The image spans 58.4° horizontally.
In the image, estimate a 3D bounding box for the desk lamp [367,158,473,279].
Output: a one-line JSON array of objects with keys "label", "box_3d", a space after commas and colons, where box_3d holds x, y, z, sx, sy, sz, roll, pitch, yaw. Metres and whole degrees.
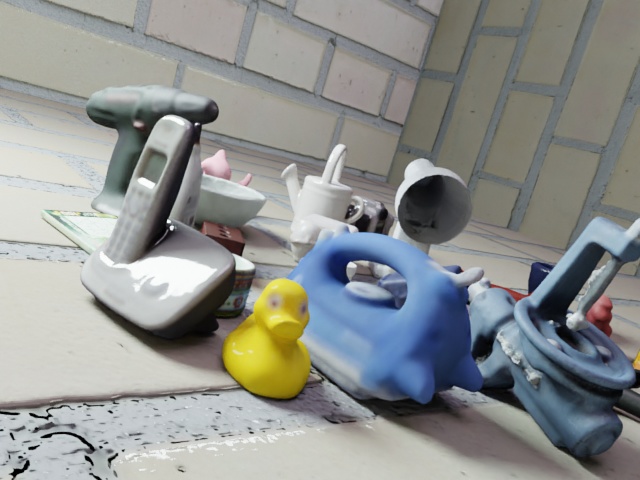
[{"label": "desk lamp", "box_3d": [0.161, -0.029, 0.973, 0.118, 0.213, 0.203, 15, 11, -8]}]

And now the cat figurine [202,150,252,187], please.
[{"label": "cat figurine", "box_3d": [-0.190, -0.116, 1.127, 0.128, 0.118, 0.067, 8, 14, -39]}]

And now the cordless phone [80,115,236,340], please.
[{"label": "cordless phone", "box_3d": [-0.135, -0.016, 0.523, 0.147, 0.185, 0.094, 24, 13, 33]}]

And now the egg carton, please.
[{"label": "egg carton", "box_3d": [0.009, 0.003, 0.960, 0.107, 0.069, 0.150, 18, 11, 6]}]

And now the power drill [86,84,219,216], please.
[{"label": "power drill", "box_3d": [-0.263, -0.133, 0.857, 0.229, 0.208, 0.076, 21, 12, 23]}]

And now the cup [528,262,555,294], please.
[{"label": "cup", "box_3d": [0.422, 0.101, 1.037, 0.092, 0.095, 0.117, 15, 11, -11]}]

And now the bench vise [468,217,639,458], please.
[{"label": "bench vise", "box_3d": [0.219, 0.066, 0.561, 0.122, 0.220, 0.206, 6, 15, -45]}]

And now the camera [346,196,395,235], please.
[{"label": "camera", "box_3d": [0.080, -0.050, 1.257, 0.136, 0.101, 0.143, 21, 12, 22]}]

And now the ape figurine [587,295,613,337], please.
[{"label": "ape figurine", "box_3d": [0.436, 0.130, 0.914, 0.078, 0.092, 0.076, 15, 11, -11]}]

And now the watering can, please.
[{"label": "watering can", "box_3d": [0.007, -0.098, 1.137, 0.173, 0.194, 0.101, 15, 11, -9]}]

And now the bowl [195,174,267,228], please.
[{"label": "bowl", "box_3d": [-0.181, -0.061, 0.981, 0.167, 0.075, 0.167, 16, 11, -3]}]

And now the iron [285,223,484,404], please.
[{"label": "iron", "box_3d": [0.043, 0.053, 0.567, 0.119, 0.141, 0.257, 6, 15, -45]}]

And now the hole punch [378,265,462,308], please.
[{"label": "hole punch", "box_3d": [0.133, 0.065, 0.779, 0.101, 0.091, 0.109, 20, 11, 18]}]

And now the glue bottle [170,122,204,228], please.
[{"label": "glue bottle", "box_3d": [-0.185, -0.076, 0.782, 0.037, 0.173, 0.078, 18, 11, 6]}]

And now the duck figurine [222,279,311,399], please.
[{"label": "duck figurine", "box_3d": [-0.038, 0.073, 0.489, 0.078, 0.086, 0.104, 14, 11, -17]}]
